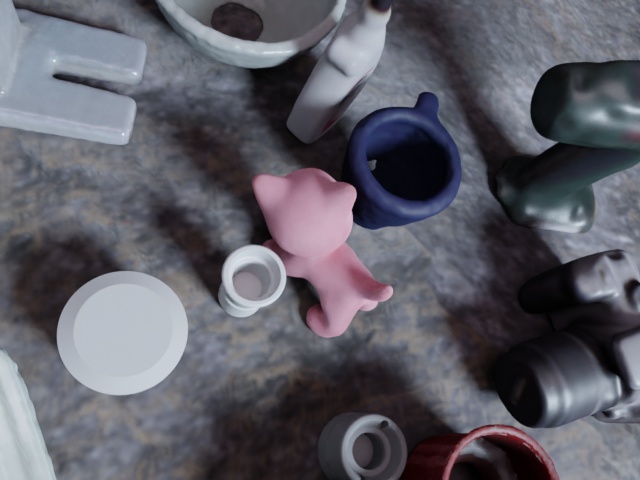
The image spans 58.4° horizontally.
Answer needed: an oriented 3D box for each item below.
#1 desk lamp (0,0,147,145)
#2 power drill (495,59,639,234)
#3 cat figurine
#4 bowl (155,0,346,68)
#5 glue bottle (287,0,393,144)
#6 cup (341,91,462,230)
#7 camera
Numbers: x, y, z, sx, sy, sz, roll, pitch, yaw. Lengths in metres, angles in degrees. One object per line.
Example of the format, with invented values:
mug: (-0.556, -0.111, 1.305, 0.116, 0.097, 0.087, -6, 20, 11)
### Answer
desk lamp: (-0.215, -0.168, 0.353, 0.203, 0.213, 0.118, 8, 70, -15)
power drill: (0.258, -0.075, 0.476, 0.230, 0.208, 0.075, 6, 70, -16)
cat figurine: (0.004, 0.001, 0.418, 0.067, 0.117, 0.128, -39, 86, -25)
bowl: (-0.067, -0.210, 0.491, 0.168, 0.074, 0.167, 6, 70, -16)
glue bottle: (0.023, -0.142, 0.443, 0.037, 0.173, 0.078, 38, 65, -2)
cup: (0.058, -0.058, 0.468, 0.092, 0.094, 0.118, 26, 66, -8)
camera: (0.214, 0.087, 0.466, 0.137, 0.100, 0.143, -11, 76, -21)
